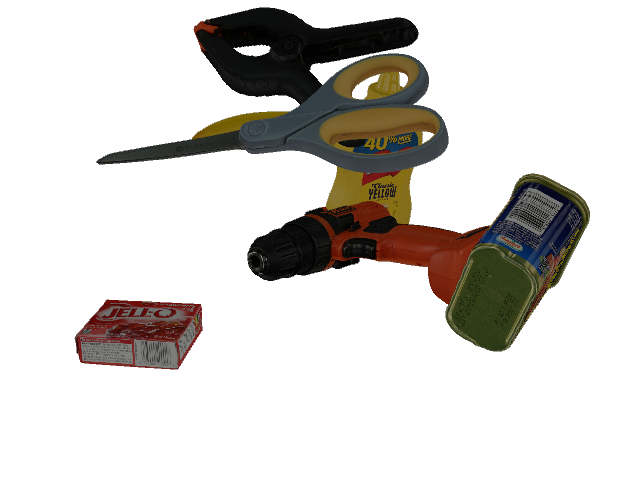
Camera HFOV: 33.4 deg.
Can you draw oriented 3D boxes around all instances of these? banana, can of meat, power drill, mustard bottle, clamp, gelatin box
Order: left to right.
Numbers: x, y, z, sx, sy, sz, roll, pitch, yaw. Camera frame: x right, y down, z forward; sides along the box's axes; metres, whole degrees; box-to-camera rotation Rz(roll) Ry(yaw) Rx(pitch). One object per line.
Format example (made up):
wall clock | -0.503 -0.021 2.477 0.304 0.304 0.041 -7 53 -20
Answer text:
gelatin box | -0.152 0.078 0.904 0.089 0.030 0.073 3 21 10
banana | -0.057 -0.131 1.299 0.198 0.037 0.069 7 39 18
clamp | -0.012 -0.145 0.822 0.172 0.120 0.039 27 -30 20
mustard bottle | 0.061 -0.092 1.143 0.096 0.192 0.058 -6 32 -23
power drill | 0.054 0.009 0.923 0.188 0.057 0.184 12 21 36
can of meat | 0.136 0.018 0.745 0.057 0.102 0.083 31 50 15

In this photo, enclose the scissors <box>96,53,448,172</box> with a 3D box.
scissors | -0.023 -0.073 0.616 0.202 0.096 0.016 4 -40 18
